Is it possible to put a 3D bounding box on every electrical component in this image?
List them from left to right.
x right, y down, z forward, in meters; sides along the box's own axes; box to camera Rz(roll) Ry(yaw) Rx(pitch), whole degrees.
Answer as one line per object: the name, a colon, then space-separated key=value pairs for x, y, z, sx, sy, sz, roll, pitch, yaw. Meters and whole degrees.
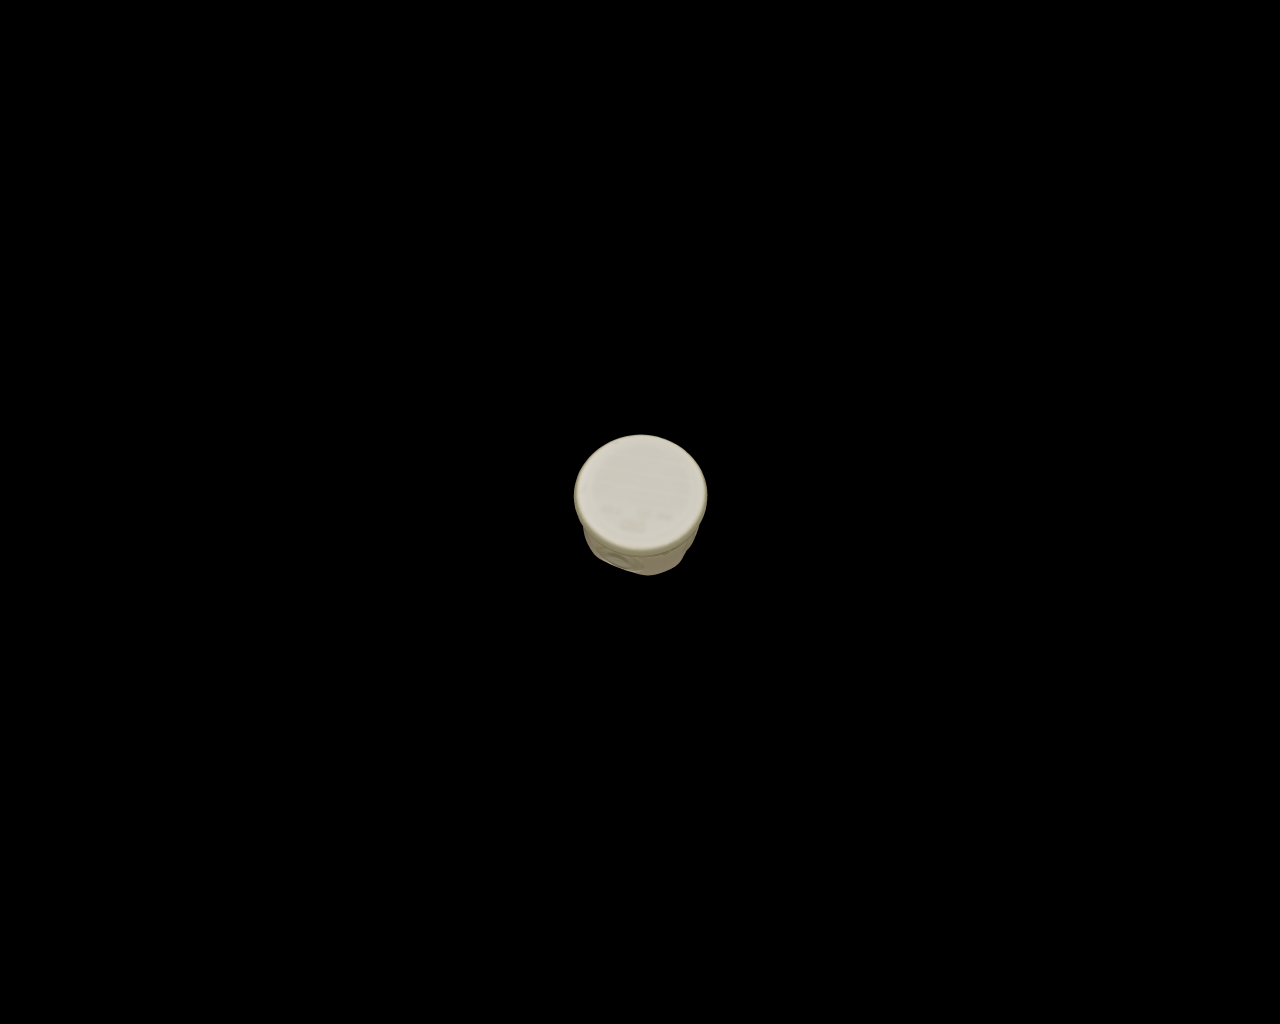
electrical component: x=0.001 y=-0.003 z=0.650 sx=0.080 sy=0.080 sz=0.051 roll=0 pitch=-25 yaw=0
